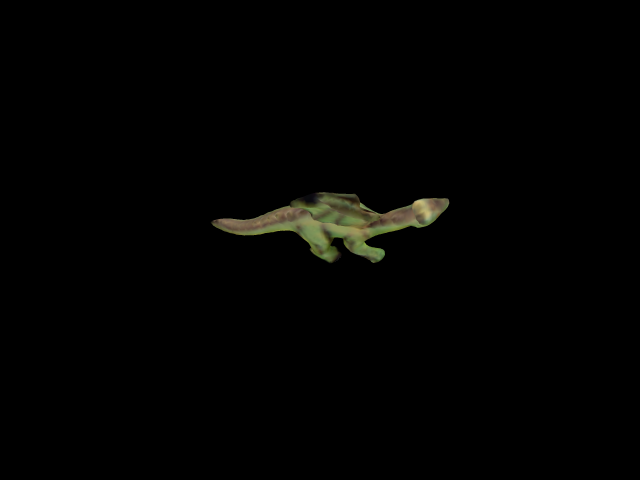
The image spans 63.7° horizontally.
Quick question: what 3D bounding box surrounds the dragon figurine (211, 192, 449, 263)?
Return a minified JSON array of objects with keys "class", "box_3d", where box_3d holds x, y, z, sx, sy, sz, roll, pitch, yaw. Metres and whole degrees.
[{"class":"dragon figurine","box_3d":[0.003,-0.043,0.850,0.410,0.124,0.239,0,-15,0]}]
